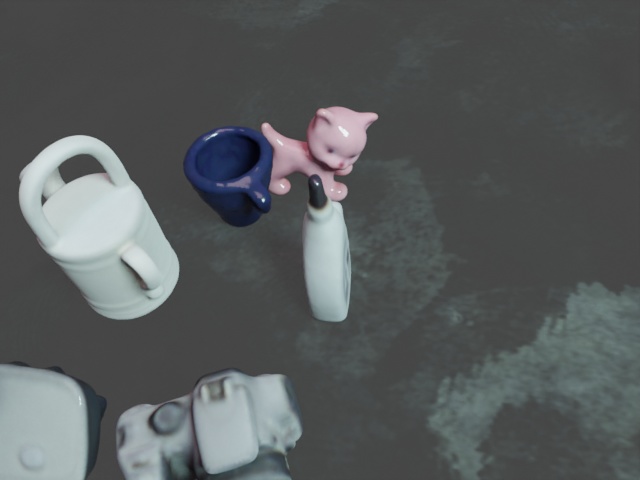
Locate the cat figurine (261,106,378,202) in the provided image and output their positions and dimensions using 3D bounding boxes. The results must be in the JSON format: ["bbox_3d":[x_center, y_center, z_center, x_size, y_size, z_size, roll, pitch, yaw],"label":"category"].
[{"bbox_3d":[-0.003,-0.105,0.621,0.127,0.118,0.067,6,55,10],"label":"cat figurine"}]

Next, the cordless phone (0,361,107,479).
[{"bbox_3d":[-0.261,0.126,0.440,0.147,0.185,0.094,1,54,7],"label":"cordless phone"}]

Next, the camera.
[{"bbox_3d":[-0.076,0.179,0.434,0.143,0.101,0.136,-16,54,-6],"label":"camera"}]

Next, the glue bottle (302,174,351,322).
[{"bbox_3d":[0.005,0.002,0.509,0.037,0.173,0.078,2,54,8],"label":"glue bottle"}]

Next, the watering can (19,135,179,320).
[{"bbox_3d":[-0.214,-0.017,0.533,0.172,0.194,0.101,13,57,15],"label":"watering can"}]

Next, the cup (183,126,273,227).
[{"bbox_3d":[-0.081,-0.051,0.605,0.092,0.095,0.117,-34,58,-17],"label":"cup"}]
